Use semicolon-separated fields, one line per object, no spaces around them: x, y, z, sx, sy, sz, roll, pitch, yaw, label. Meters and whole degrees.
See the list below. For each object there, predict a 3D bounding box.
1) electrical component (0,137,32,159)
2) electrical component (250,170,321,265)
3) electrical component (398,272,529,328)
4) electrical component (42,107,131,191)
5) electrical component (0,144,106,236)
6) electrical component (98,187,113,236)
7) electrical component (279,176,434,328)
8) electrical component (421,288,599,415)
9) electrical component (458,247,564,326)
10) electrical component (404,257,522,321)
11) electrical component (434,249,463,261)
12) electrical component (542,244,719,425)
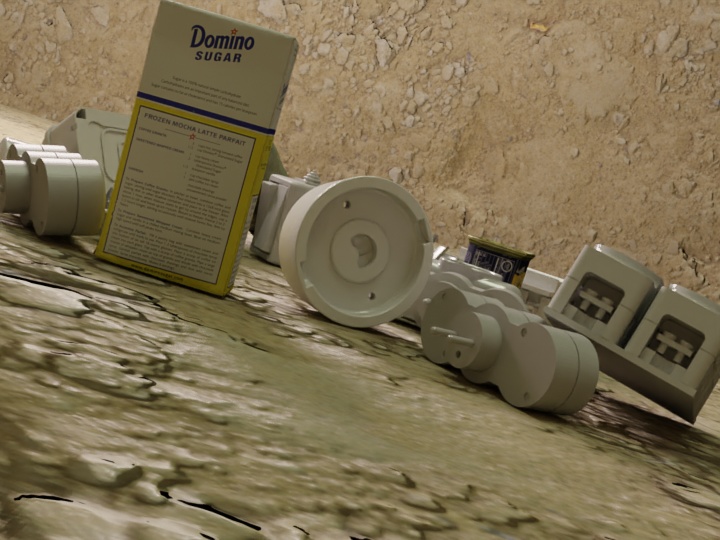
-0.309;-0.097;1.014;0.078;0.040;0.040;15;5;-29;electrical component
-0.065;-0.053;1.043;0.061;0.096;0.062;14;6;-27;electrical component
0.066;0.027;0.862;0.138;0.052;0.074;19;5;11;electrical component
-0.196;-0.080;0.879;0.113;0.078;0.057;4;-21;-45;electrical component
-0.233;-0.057;0.753;0.074;0.052;0.138;-1;12;-30;electrical component
-0.171;-0.039;0.799;0.077;0.047;0.066;15;4;-25;electrical component
-0.008;-0.015;0.788;0.108;0.108;0.060;15;-1;-25;electrical component
0.079;0.047;0.683;0.074;0.052;0.138;15;5;-32;electrical component
0.167;0.023;1.226;0.121;0.063;0.079;20;5;27;electrical component
0.088;0.025;0.931;0.095;0.059;0.054;19;5;20;electrical component
0.068;0.010;1.159;0.099;0.064;0.099;13;-9;2;electrical component
0.200;0.046;0.751;0.105;0.060;0.186;31;-3;21;electrical component
